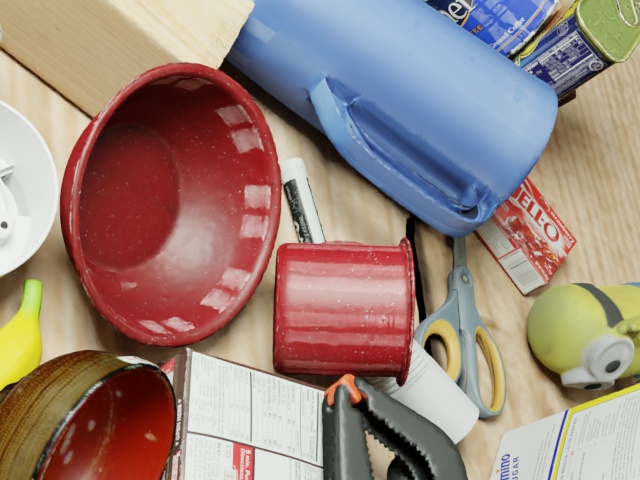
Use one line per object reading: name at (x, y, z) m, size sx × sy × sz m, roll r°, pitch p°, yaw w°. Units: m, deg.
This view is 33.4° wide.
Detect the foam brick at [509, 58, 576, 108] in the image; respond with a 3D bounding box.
foam brick at (0.175, -0.136, 0.930) m, size 0.052 × 0.078 × 0.051 m, roll 23°, pitch 55°, yaw -30°

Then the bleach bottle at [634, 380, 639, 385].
bleach bottle at (0.245, 0.209, 0.806) m, size 0.102 × 0.068 × 0.250 m, roll 36°, pitch 45°, yaw -22°

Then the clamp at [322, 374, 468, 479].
clamp at (0.071, 0.171, 0.626) m, size 0.164 × 0.036 × 0.210 m, roll -15°, pitch 72°, yaw -33°

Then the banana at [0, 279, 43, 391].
banana at (-0.208, 0.075, 0.506) m, size 0.197 × 0.037 × 0.070 m, roll -16°, pitch 66°, yaw -46°

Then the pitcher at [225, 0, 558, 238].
pitcher at (0.041, -0.114, 0.766) m, size 0.242 × 0.149 × 0.145 m, roll 32°, pitch 88°, yaw -19°

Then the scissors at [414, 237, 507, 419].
scissors at (0.094, 0.036, 0.805) m, size 0.096 × 0.016 × 0.202 m, roll 7°, pitch 62°, yaw -39°

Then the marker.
marker at (-0.005, 0.001, 0.736) m, size 0.020 × 0.020 × 0.121 m, roll 0°, pitch 67°, yaw -41°

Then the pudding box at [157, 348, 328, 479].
pudding box at (-0.043, 0.121, 0.621) m, size 0.113 × 0.039 × 0.090 m, roll 23°, pitch 52°, yaw -33°

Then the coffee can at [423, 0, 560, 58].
coffee can at (0.110, -0.220, 0.852) m, size 0.140 × 0.103 × 0.102 m, roll 37°, pitch 47°, yaw -19°

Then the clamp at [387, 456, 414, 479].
clamp at (0.057, 0.217, 0.652) m, size 0.120 × 0.039 × 0.171 m, roll 48°, pitch 44°, yaw -7°

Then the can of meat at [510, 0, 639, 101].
can of meat at (0.207, -0.160, 0.855) m, size 0.057 × 0.084 × 0.102 m, roll 48°, pitch 48°, yaw -7°

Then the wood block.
wood block at (-0.155, -0.164, 0.648) m, size 0.206 × 0.091 × 0.090 m, roll 38°, pitch 46°, yaw -18°

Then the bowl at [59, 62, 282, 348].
bowl at (-0.094, -0.022, 0.617) m, size 0.161 × 0.055 × 0.162 m, roll -13°, pitch 107°, yaw -49°

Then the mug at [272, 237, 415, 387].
mug at (0.012, 0.036, 0.672) m, size 0.081 × 0.093 × 0.117 m, roll 2°, pitch 36°, yaw -3°

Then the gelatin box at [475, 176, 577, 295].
gelatin box at (0.167, -0.011, 0.885) m, size 0.089 × 0.030 × 0.073 m, roll 52°, pitch 44°, yaw -5°

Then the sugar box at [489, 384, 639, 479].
sugar box at (0.187, 0.150, 0.704) m, size 0.048 × 0.177 × 0.093 m, roll 41°, pitch 47°, yaw -14°
